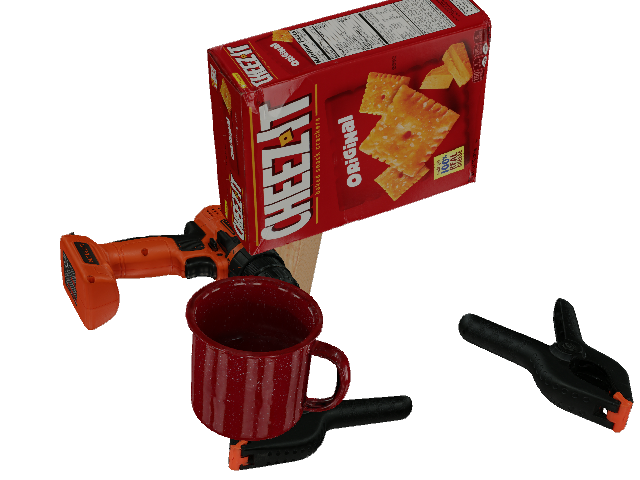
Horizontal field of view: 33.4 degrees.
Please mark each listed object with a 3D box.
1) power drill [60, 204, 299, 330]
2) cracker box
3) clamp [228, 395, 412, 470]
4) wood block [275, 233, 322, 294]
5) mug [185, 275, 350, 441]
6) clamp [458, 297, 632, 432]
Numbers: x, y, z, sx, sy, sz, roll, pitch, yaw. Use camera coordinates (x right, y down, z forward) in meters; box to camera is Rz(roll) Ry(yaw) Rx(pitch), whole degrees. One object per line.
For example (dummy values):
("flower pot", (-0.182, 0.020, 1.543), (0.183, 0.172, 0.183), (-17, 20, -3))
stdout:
("power drill", (-0.129, 0.029, 0.962), (0.187, 0.057, 0.185), (-8, 26, -25))
("cracker box", (0.026, -0.094, 0.846), (0.213, 0.164, 0.072), (-19, 46, -19))
("clamp", (-0.013, 0.180, 1.092), (0.165, 0.036, 0.209), (17, 28, 25))
("wood block", (-0.055, 0.003, 1.353), (0.090, 0.206, 0.090), (17, 22, 14))
("mug", (-0.036, 0.086, 0.736), (0.117, 0.081, 0.093), (12, 32, 9))
("clamp", (0.215, 0.101, 0.927), (0.120, 0.039, 0.172), (-18, 39, -29))
